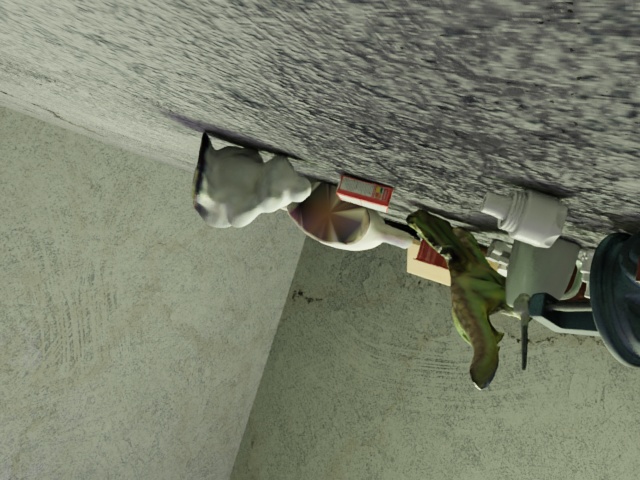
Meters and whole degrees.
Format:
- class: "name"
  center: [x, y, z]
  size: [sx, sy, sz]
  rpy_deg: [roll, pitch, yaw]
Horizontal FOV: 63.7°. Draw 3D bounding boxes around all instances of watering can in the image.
- class: "watering can"
  center: [0.003, -0.049, 0.979]
  size: [0.349, 0.104, 0.223]
  rpy_deg: [18, 179, 21]

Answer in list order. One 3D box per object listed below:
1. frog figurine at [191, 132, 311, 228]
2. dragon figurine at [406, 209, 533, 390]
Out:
- class: "frog figurine"
  center: [-0.095, -0.075, 0.726]
  size: [0.159, 0.120, 0.140]
  rpy_deg: [9, -146, -10]
- class: "dragon figurine"
  center: [0.211, 0.057, 0.790]
  size: [0.245, 0.120, 0.412]
  rpy_deg: [48, -157, 14]
